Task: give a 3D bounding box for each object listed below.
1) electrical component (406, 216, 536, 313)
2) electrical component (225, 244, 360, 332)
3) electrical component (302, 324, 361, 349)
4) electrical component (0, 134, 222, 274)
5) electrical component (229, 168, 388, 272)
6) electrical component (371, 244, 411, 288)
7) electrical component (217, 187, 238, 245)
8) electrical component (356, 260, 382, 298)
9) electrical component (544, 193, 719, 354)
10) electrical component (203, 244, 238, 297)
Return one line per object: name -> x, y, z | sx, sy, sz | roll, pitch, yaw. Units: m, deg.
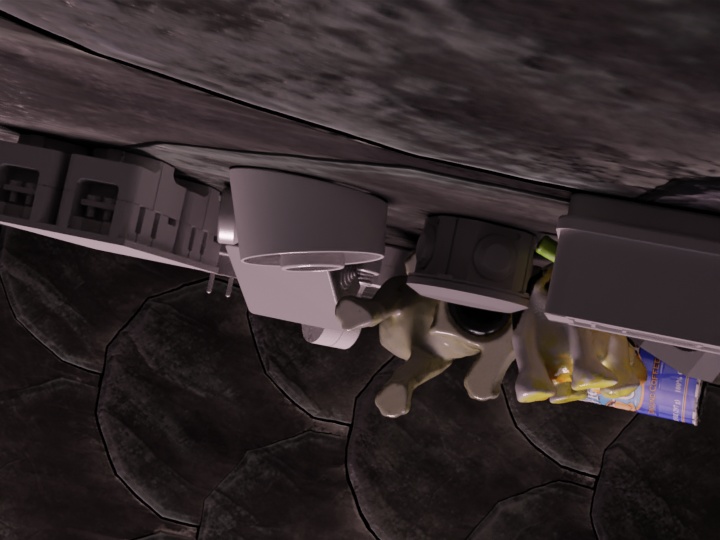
electrical component -> 0.073, -0.003, 0.697 | 0.080, 0.051, 0.080 | 12, 177, 1
electrical component -> -0.051, -0.002, 0.871 | 0.100, 0.048, 0.099 | 10, 142, 20
electrical component -> -0.053, 0.016, 1.032 | 0.074, 0.052, 0.138 | 13, -149, -29
electrical component -> -0.173, -0.045, 0.767 | 0.105, 0.060, 0.186 | 11, 177, 11
electrical component -> -0.032, -0.032, 0.673 | 0.099, 0.064, 0.099 | -2, 175, 0
electrical component -> -0.017, 0.006, 0.968 | 0.138, 0.073, 0.052 | 14, 176, -37
electrical component -> -0.076, -0.037, 0.766 | 0.046, 0.040, 0.040 | 6, 177, -4
electrical component -> 0.000, 0.000, 0.916 | 0.035, 0.061, 0.035 | 12, 176, 1
electrical component -> 0.148, 0.005, 0.510 | 0.113, 0.057, 0.078 | 11, 177, 13
electrical component -> -0.128, -0.013, 1.027 | 0.083, 0.075, 0.047 | 11, 177, 5
